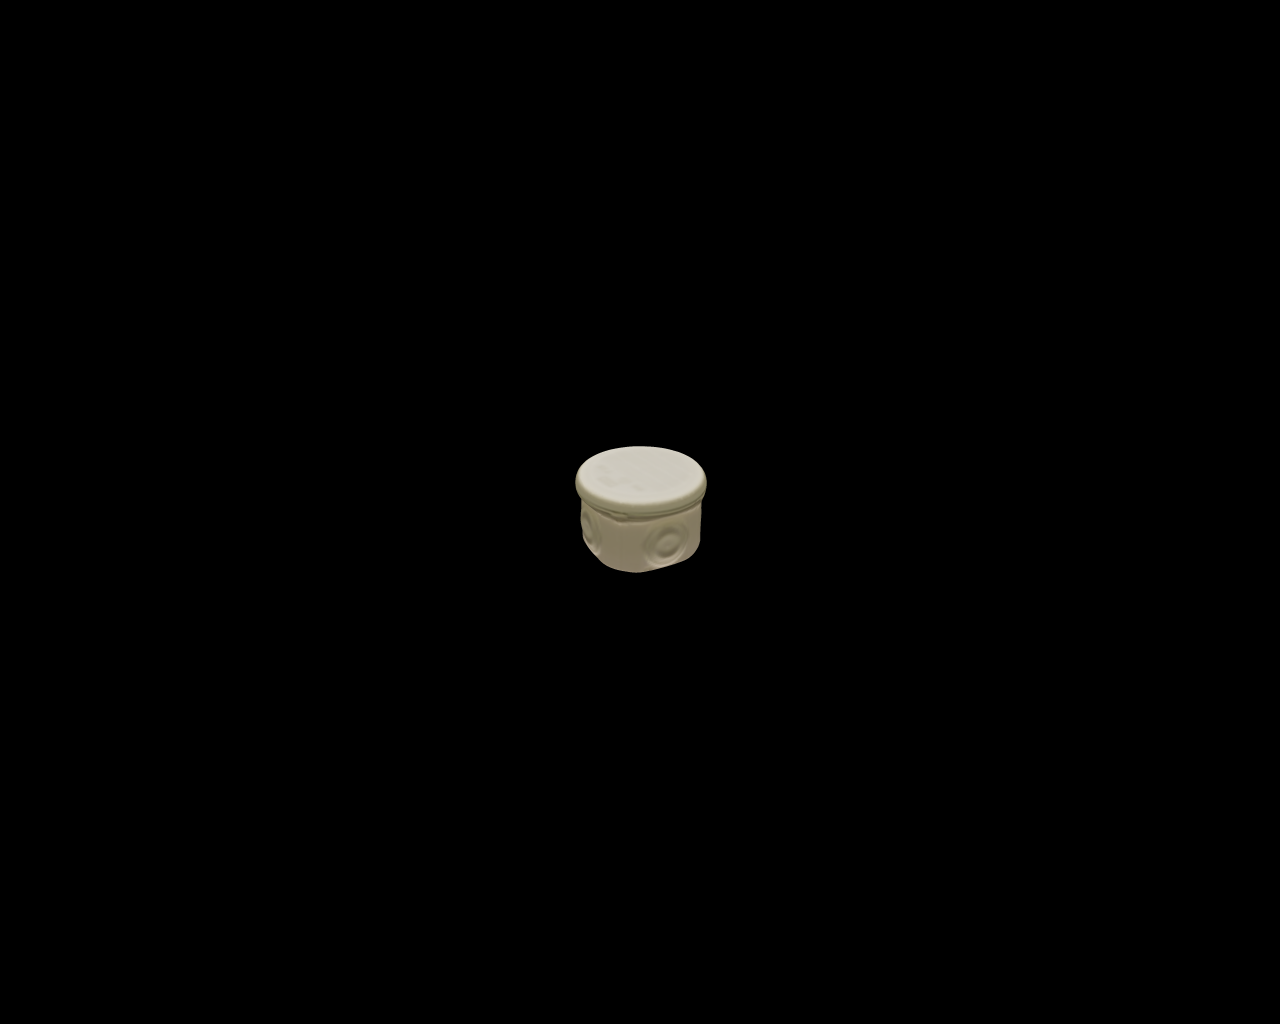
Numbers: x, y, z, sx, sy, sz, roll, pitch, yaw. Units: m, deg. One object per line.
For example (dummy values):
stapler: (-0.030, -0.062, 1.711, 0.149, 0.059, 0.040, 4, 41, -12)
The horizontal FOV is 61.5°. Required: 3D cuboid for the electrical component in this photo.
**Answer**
electrical component: (0.001, -0.003, 0.650, 0.080, 0.050, 0.080, 0, 29, 0)
